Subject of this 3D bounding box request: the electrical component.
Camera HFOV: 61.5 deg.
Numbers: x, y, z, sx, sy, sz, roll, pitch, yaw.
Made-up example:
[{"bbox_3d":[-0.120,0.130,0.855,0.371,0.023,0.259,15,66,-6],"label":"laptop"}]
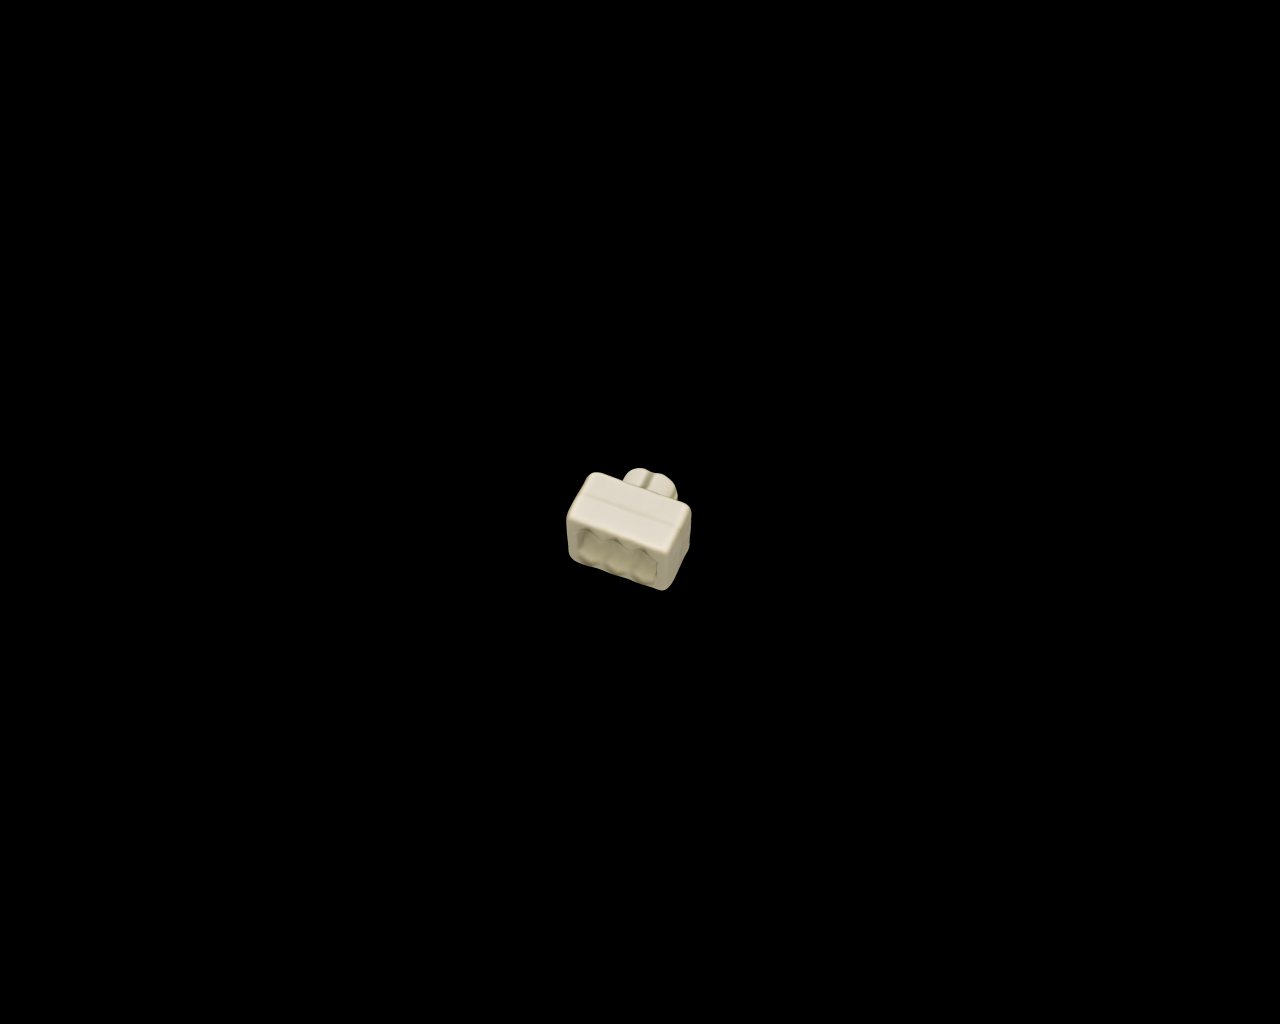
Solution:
[{"bbox_3d":[0.001,-0.003,0.650,0.066,0.077,0.047,20,-31,13],"label":"electrical component"}]
